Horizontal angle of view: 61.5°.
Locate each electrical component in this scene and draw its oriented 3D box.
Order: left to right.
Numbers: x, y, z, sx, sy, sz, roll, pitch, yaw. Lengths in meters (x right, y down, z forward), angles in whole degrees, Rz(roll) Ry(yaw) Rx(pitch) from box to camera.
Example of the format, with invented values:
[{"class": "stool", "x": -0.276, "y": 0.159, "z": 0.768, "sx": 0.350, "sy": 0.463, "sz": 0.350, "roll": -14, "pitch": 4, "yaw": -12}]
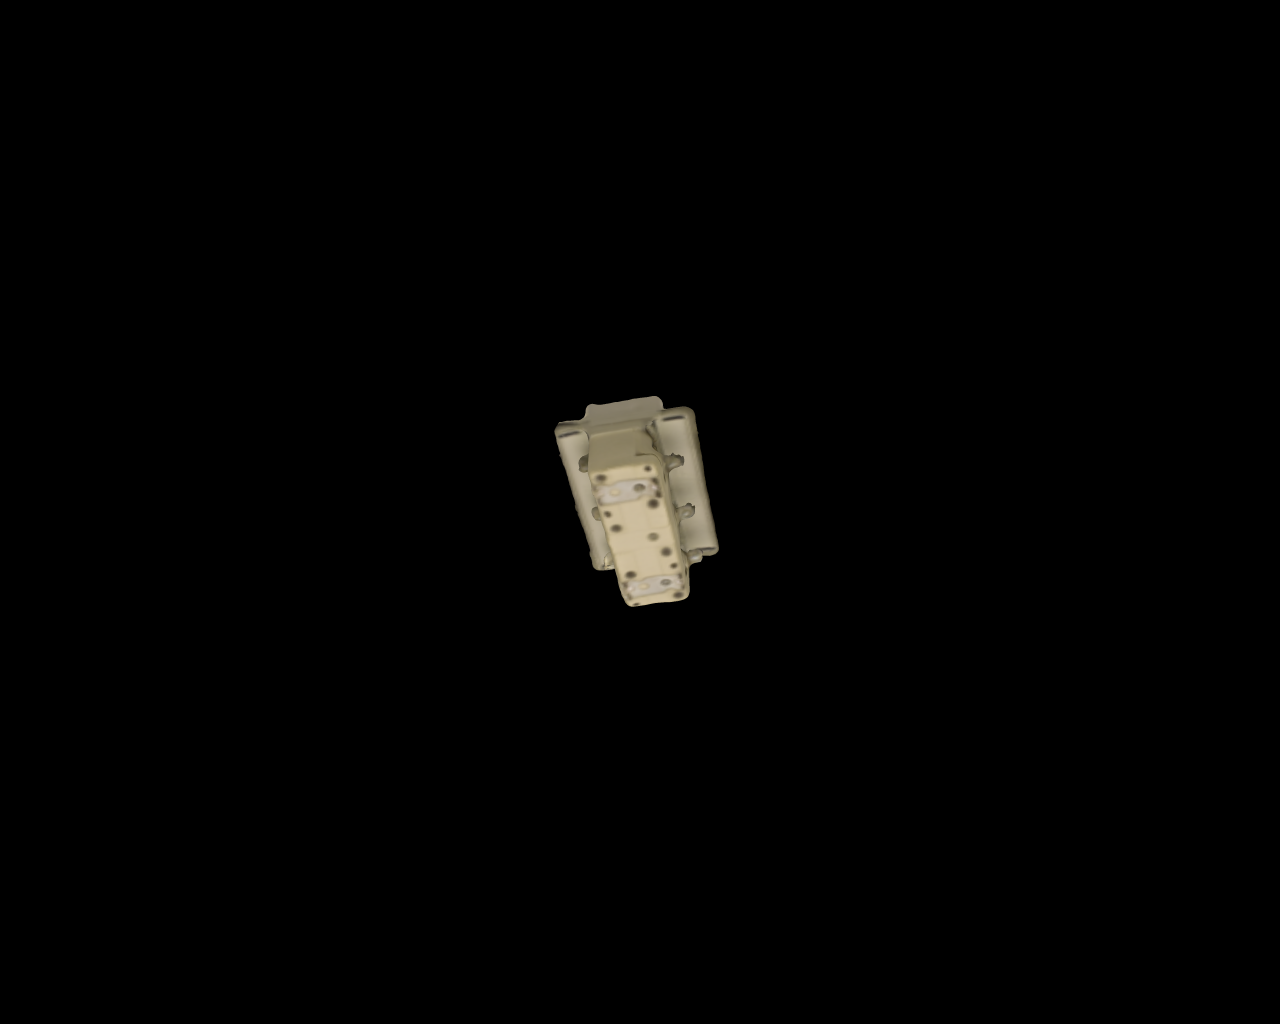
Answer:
[{"class": "electrical component", "x": 0.001, "y": -0.003, "z": 0.650, "sx": 0.079, "sy": 0.121, "sz": 0.063, "roll": -7, "pitch": 43, "yaw": 7}]
